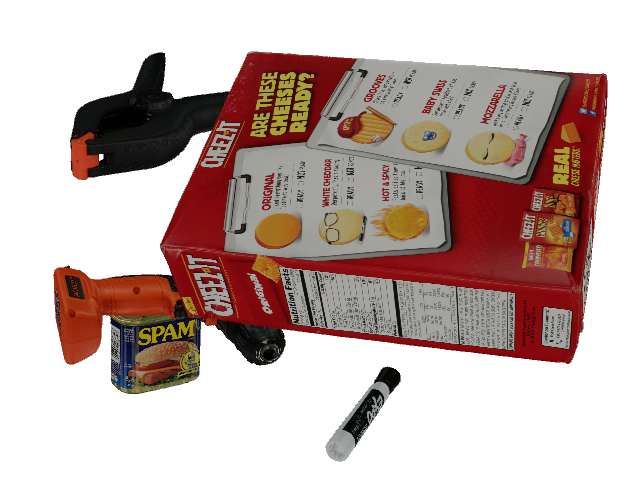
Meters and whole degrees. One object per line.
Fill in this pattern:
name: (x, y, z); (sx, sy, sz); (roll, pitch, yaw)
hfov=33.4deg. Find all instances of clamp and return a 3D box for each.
clamp: (-0.122, -0.092, 0.756); (0.120, 0.039, 0.171); (20, 32, 34)

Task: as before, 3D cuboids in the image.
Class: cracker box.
cracker box: (0.043, -0.024, 0.590); (0.214, 0.164, 0.072); (5, -42, 15)

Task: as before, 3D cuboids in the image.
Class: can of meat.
can of meat: (-0.178, 0.113, 1.158); (0.101, 0.084, 0.058); (-8, 18, -36)

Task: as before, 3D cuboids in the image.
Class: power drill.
power drill: (-0.137, 0.065, 0.949); (0.187, 0.057, 0.185); (-3, 22, -20)

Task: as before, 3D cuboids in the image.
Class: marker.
marker: (0.036, 0.134, 0.848); (0.020, 0.020, 0.121); (0, 23, 26)
